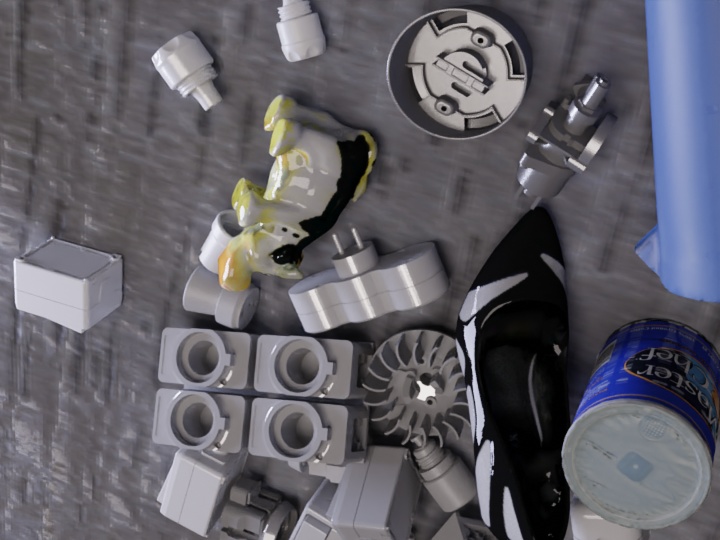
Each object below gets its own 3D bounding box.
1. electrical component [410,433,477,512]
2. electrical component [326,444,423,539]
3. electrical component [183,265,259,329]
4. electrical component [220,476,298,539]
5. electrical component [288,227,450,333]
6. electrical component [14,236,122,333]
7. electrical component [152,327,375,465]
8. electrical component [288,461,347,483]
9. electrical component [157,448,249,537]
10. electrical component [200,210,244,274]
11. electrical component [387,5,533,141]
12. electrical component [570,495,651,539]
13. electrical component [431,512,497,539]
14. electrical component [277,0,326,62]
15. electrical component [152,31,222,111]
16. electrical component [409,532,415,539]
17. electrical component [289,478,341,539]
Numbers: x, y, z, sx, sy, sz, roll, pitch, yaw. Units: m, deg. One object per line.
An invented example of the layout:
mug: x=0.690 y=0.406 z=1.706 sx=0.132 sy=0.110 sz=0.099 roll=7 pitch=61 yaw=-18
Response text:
electrical component: x=0.072 y=0.177 z=0.949 sx=0.040 sy=0.040 sz=0.078 roll=-33 pitch=97 yaw=30
electrical component: x=0.015 y=0.198 z=0.956 sx=0.061 sy=0.096 sz=0.061 roll=0 pitch=141 yaw=22
electrical component: x=-0.124 y=0.025 z=0.963 sx=0.055 sy=0.045 sz=0.045 roll=21 pitch=118 yaw=13
electrical component: x=-0.097 y=0.244 z=1.040 sx=0.057 sy=0.058 sz=0.078 roll=17 pitch=117 yaw=19
electrical component: x=0.000 y=0.000 z=0.896 sx=0.138 sy=0.052 sz=0.073 roll=-16 pitch=105 yaw=28
electrical component: x=-0.280 y=0.013 z=1.013 sx=0.096 sy=0.061 sz=0.061 roll=15 pitch=117 yaw=16
electrical component: x=-0.088 y=0.109 z=0.951 sx=0.186 sy=0.060 sz=0.105 roll=2 pitch=84 yaw=22
electrical component: x=-0.034 y=0.164 z=0.986 sx=0.055 sy=0.048 sz=0.066 roll=7 pitch=115 yaw=11
electrical component: x=-0.151 y=0.195 z=1.038 sx=0.061 sy=0.061 sz=0.096 roll=25 pitch=119 yaw=11
electrical component: x=-0.116 y=-0.023 z=0.943 sx=0.040 sy=0.040 sz=0.046 roll=39 pitch=126 yaw=3
electrical component: x=0.077 y=-0.147 z=0.793 sx=0.099 sy=0.064 sz=0.099 roll=9 pitch=115 yaw=19
electrical component: x=0.204 y=0.187 z=0.867 sx=0.054 sy=0.095 sz=0.059 roll=-2 pitch=111 yaw=24
electrical component: x=0.075 y=0.320 z=0.964 sx=0.060 sy=0.105 sz=0.186 roll=17 pitch=124 yaw=-26
electrical component: x=-0.049 y=-0.196 z=0.842 sx=0.035 sy=0.035 sz=0.061 roll=-8 pitch=106 yaw=25
electrical component: x=-0.139 y=-0.162 z=0.889 sx=0.043 sy=0.043 sz=0.062 roll=-31 pitch=99 yaw=30
electrical component: x=0.033 y=0.269 z=1.010 sx=0.035 sy=0.035 sz=0.061 roll=32 pitch=117 yaw=7
electrical component: x=-0.032 y=0.257 z=1.016 sx=0.062 sy=0.061 sz=0.096 roll=30 pitch=120 yaw=8
